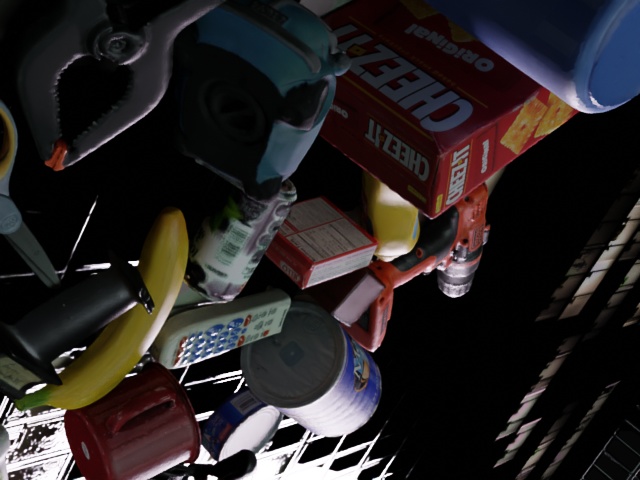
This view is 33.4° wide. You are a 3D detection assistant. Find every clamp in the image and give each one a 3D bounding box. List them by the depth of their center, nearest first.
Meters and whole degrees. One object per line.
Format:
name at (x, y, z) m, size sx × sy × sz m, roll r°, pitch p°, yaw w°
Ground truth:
clamp at (-0.106, -0.122, 0.600) m, size 0.164 × 0.036 × 0.210 m, roll 4°, pitch 135°, yaw -29°
clamp at (-0.108, 0.236, 1.042) m, size 0.171 × 0.120 × 0.039 m, roll 68°, pitch 25°, yaw -64°

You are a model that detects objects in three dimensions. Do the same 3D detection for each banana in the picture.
banana at (-0.150, 0.062, 0.815) m, size 0.198 × 0.037 × 0.069 m, roll -53°, pitch 154°, yaw 7°

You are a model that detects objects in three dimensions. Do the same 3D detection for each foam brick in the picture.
foam brick at (0.010, 0.032, 0.967) m, size 0.053 × 0.078 × 0.051 m, roll -48°, pitch 153°, yaw 2°

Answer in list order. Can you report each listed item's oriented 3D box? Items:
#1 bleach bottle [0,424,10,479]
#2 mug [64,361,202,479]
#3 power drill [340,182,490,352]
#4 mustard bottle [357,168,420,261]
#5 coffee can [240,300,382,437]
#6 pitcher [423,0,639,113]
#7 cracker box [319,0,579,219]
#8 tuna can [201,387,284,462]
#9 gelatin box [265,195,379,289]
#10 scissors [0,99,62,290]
bleach bottle at (-0.256, 0.256, 0.765) m, size 0.102 × 0.068 × 0.251 m, roll -33°, pitch 127°, yaw -51°
mug at (-0.151, 0.151, 0.863) m, size 0.081 × 0.093 × 0.117 m, roll -22°, pitch 163°, yaw -33°
power drill at (0.103, 0.034, 1.132) m, size 0.187 × 0.057 × 0.184 m, roll -38°, pitch 147°, yaw -27°
mustard bottle at (0.062, -0.042, 0.940) m, size 0.058 × 0.096 × 0.192 m, roll -3°, pitch 144°, yaw -1°
coffee can at (-0.006, 0.128, 1.039) m, size 0.103 × 0.103 × 0.140 m, roll -47°, pitch 153°, yaw -4°
pitcher at (0.117, -0.182, 0.672) m, size 0.148 × 0.243 × 0.145 m, roll -4°, pitch 133°, yaw -47°
cracker box at (0.101, -0.132, 0.799) m, size 0.213 × 0.164 × 0.072 m, roll -34°, pitch 147°, yaw -28°
tuna can at (-0.080, 0.190, 1.083) m, size 0.086 × 0.034 × 0.086 m, roll -36°, pitch 150°, yaw -25°
gelatin box at (-0.006, 0.001, 0.909) m, size 0.089 × 0.073 × 0.030 m, roll -19°, pitch 140°, yaw -45°
scissors at (-0.213, -0.010, 0.656) m, size 0.096 × 0.016 × 0.202 m, roll -32°, pitch 148°, yaw -27°
